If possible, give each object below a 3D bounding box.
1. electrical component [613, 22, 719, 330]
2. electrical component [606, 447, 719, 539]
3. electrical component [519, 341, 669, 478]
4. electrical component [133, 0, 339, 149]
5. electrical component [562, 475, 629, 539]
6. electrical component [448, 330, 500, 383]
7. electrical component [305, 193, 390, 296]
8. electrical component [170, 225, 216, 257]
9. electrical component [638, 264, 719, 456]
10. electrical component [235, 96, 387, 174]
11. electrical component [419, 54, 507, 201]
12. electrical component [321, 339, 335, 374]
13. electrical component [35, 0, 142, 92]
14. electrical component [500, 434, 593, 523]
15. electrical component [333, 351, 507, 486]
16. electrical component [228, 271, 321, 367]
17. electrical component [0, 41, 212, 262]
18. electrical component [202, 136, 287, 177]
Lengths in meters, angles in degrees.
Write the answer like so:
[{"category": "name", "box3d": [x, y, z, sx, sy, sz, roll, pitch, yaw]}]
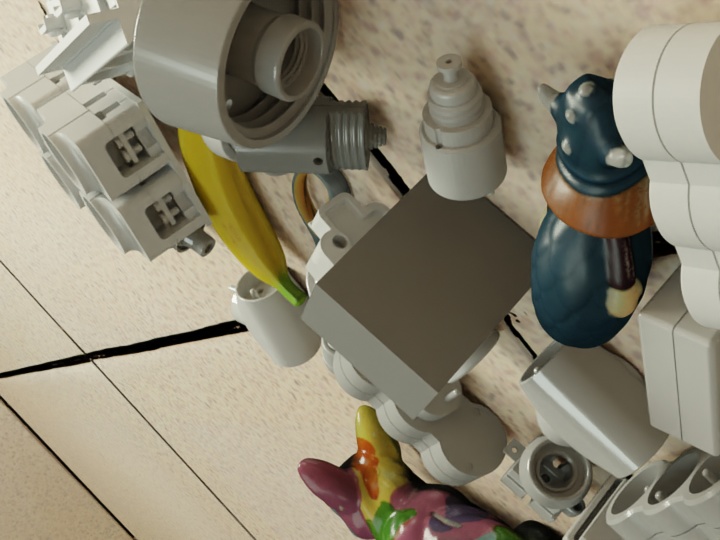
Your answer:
[{"category": "electrical component", "box3d": [0.154, -0.030, 0.404, 0.074, 0.052, 0.138, 11, 139, 50]}, {"category": "electrical component", "box3d": [0.201, 0.141, 0.595, 0.074, 0.052, 0.138, 43, 155, 2]}, {"category": "electrical component", "box3d": [0.128, 0.080, 0.623, 0.077, 0.044, 0.079, 44, 156, 1]}, {"category": "electrical component", "box3d": [-0.053, -0.112, 0.534, 0.060, 0.108, 0.108, 25, 149, 24]}, {"category": "electrical component", "box3d": [0.181, 0.183, 0.680, 0.096, 0.061, 0.061, 34, 153, 22]}, {"category": "electrical component", "box3d": [0.052, 0.036, 0.669, 0.055, 0.045, 0.045, 46, 155, -2]}, {"category": "electrical component", "box3d": [0.000, 0.000, 0.644, 0.078, 0.058, 0.057, 49, 151, 9]}, {"category": "electrical component", "box3d": [-0.144, -0.035, 0.864, 0.062, 0.043, 0.043, 36, 154, 15]}, {"category": "electrical component", "box3d": [0.176, 0.047, 0.494, 0.076, 0.047, 0.083, 25, 148, 39]}, {"category": "electrical component", "box3d": [-0.026, -0.075, 0.601, 0.081, 0.043, 0.043, 2, 144, 7]}, {"category": "electrical component", "box3d": [0.048, -0.069, 0.519, 0.040, 0.040, 0.078, 27, 149, 34]}, {"category": "electrical component", "box3d": [-0.012, 0.052, 0.806, 0.035, 0.035, 0.061, 32, 150, 26]}, {"category": "electrical component", "box3d": [-0.150, -0.157, 0.657, 0.121, 0.079, 0.063, -9, 101, 60]}, {"category": "electrical component", "box3d": [0.126, 0.136, 0.712, 0.066, 0.048, 0.055, 41, 163, 10]}, {"category": "electrical component", "box3d": [0.047, 0.088, 0.749, 0.138, 0.052, 0.073, 44, 151, 2]}, {"category": "electrical component", "box3d": [-0.076, 0.031, 0.860, 0.079, 0.043, 0.077, 21, 146, 42]}, {"category": "electrical component", "box3d": [-0.194, -0.088, 0.787, 0.186, 0.060, 0.105, 35, 157, 50]}, {"category": "electrical component", "box3d": [-0.066, -0.086, 0.662, 0.055, 0.045, 0.045, 23, 148, 39]}]
